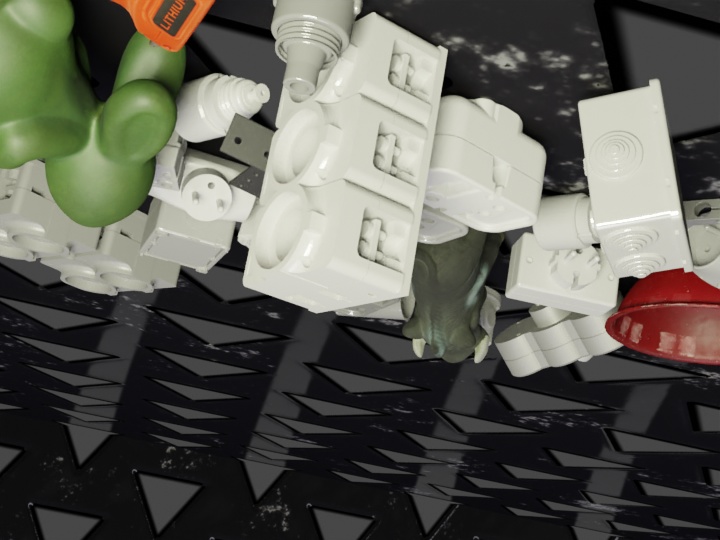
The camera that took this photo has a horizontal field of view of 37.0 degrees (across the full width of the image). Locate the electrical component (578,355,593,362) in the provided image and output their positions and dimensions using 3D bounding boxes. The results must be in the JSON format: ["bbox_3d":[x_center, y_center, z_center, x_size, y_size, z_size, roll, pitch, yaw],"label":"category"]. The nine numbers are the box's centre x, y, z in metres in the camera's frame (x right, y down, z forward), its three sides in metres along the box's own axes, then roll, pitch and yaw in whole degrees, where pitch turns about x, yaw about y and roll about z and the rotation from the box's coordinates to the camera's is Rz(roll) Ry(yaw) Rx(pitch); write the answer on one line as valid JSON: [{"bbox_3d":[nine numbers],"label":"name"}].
[{"bbox_3d":[0.199,0.063,1.051,0.062,0.048,0.048,6,163,38],"label":"electrical component"}]

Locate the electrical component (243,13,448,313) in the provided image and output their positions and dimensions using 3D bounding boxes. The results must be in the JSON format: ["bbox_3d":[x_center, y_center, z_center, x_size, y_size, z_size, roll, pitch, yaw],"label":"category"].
[{"bbox_3d":[-0.012,-0.059,0.614,0.062,0.150,0.089,21,160,-33],"label":"electrical component"}]

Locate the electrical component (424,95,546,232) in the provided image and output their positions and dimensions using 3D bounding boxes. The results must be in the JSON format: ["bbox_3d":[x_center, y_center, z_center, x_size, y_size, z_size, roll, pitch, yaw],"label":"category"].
[{"bbox_3d":[0.072,-0.069,0.685,0.095,0.059,0.054,24,158,-36],"label":"electrical component"}]

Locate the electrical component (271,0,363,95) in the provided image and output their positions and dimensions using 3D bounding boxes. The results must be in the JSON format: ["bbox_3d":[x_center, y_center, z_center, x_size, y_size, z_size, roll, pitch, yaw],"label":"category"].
[{"bbox_3d":[-0.026,-0.124,0.568,0.048,0.062,0.048,10,162,3],"label":"electrical component"}]

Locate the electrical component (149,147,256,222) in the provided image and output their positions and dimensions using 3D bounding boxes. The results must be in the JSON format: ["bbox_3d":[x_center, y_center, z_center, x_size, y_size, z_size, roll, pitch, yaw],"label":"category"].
[{"bbox_3d":[-0.117,-0.061,0.811,0.077,0.043,0.079,16,-161,-18],"label":"electrical component"}]

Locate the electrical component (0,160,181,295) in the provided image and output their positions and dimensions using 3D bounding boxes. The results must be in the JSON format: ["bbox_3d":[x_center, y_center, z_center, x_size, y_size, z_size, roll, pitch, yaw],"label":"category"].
[{"bbox_3d":[-0.266,-0.032,0.994,0.105,0.060,0.186,-5,157,40],"label":"electrical component"}]

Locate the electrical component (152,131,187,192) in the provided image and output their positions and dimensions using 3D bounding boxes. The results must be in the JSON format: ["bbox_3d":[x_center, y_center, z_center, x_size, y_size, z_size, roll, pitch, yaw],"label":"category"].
[{"bbox_3d":[-0.139,-0.091,0.746,0.048,0.055,0.066,11,162,-1],"label":"electrical component"}]

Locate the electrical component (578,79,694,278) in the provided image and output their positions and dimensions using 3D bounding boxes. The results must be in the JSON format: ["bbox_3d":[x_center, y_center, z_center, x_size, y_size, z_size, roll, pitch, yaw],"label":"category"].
[{"bbox_3d":[0.162,-0.050,0.634,0.048,0.099,0.100,-10,156,18],"label":"electrical component"}]

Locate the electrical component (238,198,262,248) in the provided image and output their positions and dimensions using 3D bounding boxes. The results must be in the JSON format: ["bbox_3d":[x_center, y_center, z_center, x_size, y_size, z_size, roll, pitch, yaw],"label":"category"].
[{"bbox_3d":[-0.051,-0.036,0.871,0.062,0.061,0.096,0,152,30],"label":"electrical component"}]

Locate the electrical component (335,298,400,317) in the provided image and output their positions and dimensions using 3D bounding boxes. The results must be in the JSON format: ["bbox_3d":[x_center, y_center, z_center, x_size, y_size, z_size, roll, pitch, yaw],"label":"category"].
[{"bbox_3d":[0.000,0.000,0.943,0.054,0.059,0.095,18,161,-21],"label":"electrical component"}]

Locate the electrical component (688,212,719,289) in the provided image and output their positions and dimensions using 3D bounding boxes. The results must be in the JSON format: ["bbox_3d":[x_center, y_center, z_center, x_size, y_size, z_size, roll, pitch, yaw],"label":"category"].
[{"bbox_3d":[0.285,-0.013,0.765,0.077,0.043,0.079,20,160,-28],"label":"electrical component"}]

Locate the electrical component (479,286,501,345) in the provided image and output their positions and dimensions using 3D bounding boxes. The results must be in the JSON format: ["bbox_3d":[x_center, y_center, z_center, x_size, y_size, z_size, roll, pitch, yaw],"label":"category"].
[{"bbox_3d":[0.093,0.041,1.031,0.080,0.051,0.080,10,162,3],"label":"electrical component"}]

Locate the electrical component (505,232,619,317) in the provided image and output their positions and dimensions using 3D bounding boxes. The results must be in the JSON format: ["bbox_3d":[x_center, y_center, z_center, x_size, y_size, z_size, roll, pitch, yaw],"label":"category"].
[{"bbox_3d":[0.169,-0.001,0.863,0.083,0.047,0.075,12,162,-5],"label":"electrical component"}]

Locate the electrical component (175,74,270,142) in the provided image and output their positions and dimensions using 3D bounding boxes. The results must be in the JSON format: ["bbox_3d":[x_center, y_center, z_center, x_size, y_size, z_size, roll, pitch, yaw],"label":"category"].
[{"bbox_3d":[-0.089,-0.107,0.693,0.078,0.040,0.040,-6,156,42],"label":"electrical component"}]

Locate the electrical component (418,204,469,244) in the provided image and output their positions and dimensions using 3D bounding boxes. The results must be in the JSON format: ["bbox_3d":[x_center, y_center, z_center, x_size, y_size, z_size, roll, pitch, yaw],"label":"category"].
[{"bbox_3d":[0.030,-0.062,0.731,0.095,0.059,0.054,20,160,-27],"label":"electrical component"}]

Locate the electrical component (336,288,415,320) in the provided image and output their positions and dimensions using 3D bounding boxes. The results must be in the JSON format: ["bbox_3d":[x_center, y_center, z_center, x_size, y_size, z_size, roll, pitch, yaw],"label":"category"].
[{"bbox_3d":[0.009,0.024,1.040,0.081,0.043,0.043,3,161,22],"label":"electrical component"}]

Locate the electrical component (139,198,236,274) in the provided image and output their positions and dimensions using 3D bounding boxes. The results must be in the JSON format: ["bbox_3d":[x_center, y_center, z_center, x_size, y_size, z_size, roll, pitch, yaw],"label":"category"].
[{"bbox_3d":[-0.143,-0.040,0.897,0.062,0.061,0.096,16,162,-17],"label":"electrical component"}]

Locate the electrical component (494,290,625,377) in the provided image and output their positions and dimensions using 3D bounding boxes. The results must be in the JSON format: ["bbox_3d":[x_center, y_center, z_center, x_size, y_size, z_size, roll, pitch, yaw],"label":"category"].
[{"bbox_3d":[0.179,0.045,0.984,0.138,0.052,0.073,-23,100,43],"label":"electrical component"}]

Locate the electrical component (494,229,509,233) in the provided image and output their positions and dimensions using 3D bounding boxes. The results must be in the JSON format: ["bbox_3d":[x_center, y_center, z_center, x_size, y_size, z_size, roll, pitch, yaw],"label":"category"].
[{"bbox_3d":[0.098,-0.053,0.756,0.040,0.040,0.046,10,157,0],"label":"electrical component"}]

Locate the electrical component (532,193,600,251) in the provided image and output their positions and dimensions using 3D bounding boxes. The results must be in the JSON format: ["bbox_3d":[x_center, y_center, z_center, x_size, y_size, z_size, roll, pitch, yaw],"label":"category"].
[{"bbox_3d":[0.161,-0.035,0.772,0.078,0.040,0.040,-3,158,37],"label":"electrical component"}]
